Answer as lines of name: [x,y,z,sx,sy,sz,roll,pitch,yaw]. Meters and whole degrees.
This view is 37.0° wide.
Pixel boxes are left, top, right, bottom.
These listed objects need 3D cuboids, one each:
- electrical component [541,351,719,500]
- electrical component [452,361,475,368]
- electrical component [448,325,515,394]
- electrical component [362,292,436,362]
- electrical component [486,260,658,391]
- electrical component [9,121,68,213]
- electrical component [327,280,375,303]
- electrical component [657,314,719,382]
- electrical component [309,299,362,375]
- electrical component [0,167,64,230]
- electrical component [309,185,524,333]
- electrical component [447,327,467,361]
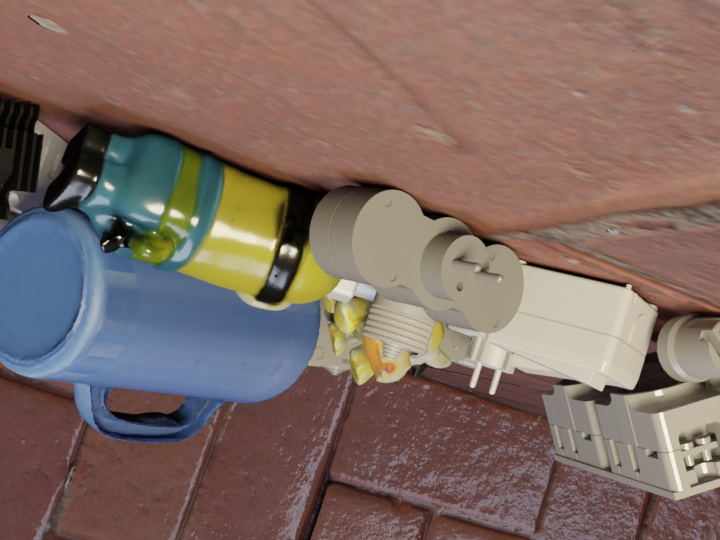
electrical component: [0.206,0.095,0.720,0.105,0.060,0.186,-14,180,-12]
electrical component: [0.084,0.066,1.101,0.083,0.047,0.076,19,174,-3]
electrical component: [0.103,0.055,0.811,0.066,0.076,0.047,22,173,-27]
electrical component: [0.031,0.020,0.702,0.043,0.081,0.043,18,174,2]
electrical component: [0.123,0.035,0.659,0.096,0.061,0.062,14,172,34]
electrical component: [-0.300,-0.093,0.771,0.150,0.061,0.089,18,174,5]
electrical component: [0.000,0.000,0.772,0.077,0.047,0.065,19,174,-2]
electrical component: [0.201,0.045,0.619,0.040,0.040,0.046,20,169,-16]
electrical component: [-0.022,0.052,1.043,0.100,0.099,0.048,9,175,-32]
electrical component: [-0.282,-0.038,0.836,0.109,0.056,0.108,6,-148,-14]
electrical component: [0.046,-0.003,0.590,0.138,0.052,0.074,24,172,-40]
electrical component: [0.069,0.059,1.009,0.099,0.064,0.099,18,174,2]
